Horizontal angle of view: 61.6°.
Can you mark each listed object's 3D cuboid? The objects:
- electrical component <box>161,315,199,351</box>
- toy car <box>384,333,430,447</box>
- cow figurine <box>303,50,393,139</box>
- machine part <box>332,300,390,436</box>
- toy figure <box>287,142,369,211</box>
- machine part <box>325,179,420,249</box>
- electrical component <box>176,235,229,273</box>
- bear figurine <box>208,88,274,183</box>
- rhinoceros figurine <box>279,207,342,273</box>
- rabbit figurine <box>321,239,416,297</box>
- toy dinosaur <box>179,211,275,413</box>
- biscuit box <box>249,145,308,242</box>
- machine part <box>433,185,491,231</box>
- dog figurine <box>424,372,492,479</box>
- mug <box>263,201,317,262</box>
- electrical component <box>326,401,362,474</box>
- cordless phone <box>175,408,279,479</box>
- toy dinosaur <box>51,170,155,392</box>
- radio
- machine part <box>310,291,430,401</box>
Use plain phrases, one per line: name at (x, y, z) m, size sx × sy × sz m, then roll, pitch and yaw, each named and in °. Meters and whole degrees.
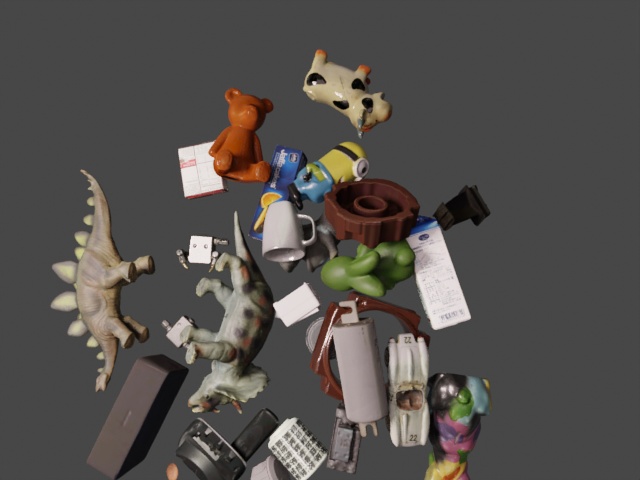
electrical component at (-0.291, 0.192, 1.141) m, size 0.094 × 0.021 × 0.063 m, roll 40°, pitch 91°, yaw 11°
toy car at (0.157, 0.269, 0.966) m, size 0.073 × 0.056 × 0.201 m, roll -1°, pitch 90°, yaw -7°
cow figurine at (0.058, -0.295, 1.109) m, size 0.195 × 0.085 × 0.127 m, roll 24°, pitch 82°, yaw 7°
machine part at (0.072, 0.226, 0.946) m, size 0.079 × 0.079 × 0.243 m, roll -9°, pitch 90°, yaw 7°
toy figure at (0.017, -0.133, 1.083) m, size 0.180 × 0.082 × 0.089 m, roll -28°, pitch 87°, yaw -11°
machine part at (0.096, -0.055, 1.008) m, size 0.179 × 0.179 × 0.056 m, roll 8°, pitch 125°, yaw 8°
electrical component at (-0.250, 0.027, 1.139) m, size 0.102 × 0.045 × 0.078 m, roll 9°, pitch 87°, yaw 9°
bear figurine at (-0.151, -0.218, 1.105) m, size 0.120 × 0.132 × 0.195 m, roll 18°, pitch 85°, yaw -23°
rhinoceros figurine at (-0.002, -0.003, 1.094) m, size 0.112 × 0.073 × 0.190 m, roll 43°, pitch 91°, yaw 8°
rabbit figurine at (0.090, 0.060, 1.022) m, size 0.170 × 0.159 × 0.121 m, roll -18°, pitch 103°, yaw -8°
toy dinosaur at (-0.159, 0.158, 1.079) m, size 0.192 × 0.131 × 0.404 m, roll 28°, pitch 74°, yaw -29°
biscuit box at (-0.086, -0.092, 1.120) m, size 0.063 × 0.059 × 0.202 m, roll 16°, pitch 87°, yaw 9°
machine part at (0.279, -0.060, 1.047) m, size 0.139 × 0.039 × 0.084 m, roll -19°, pitch 86°, yaw -36°
dog figurine at (0.245, 0.363, 0.979) m, size 0.109 × 0.191 × 0.219 m, roll 7°, pitch 70°, yaw 2°
mug at (-0.061, -0.023, 1.037) m, size 0.110 × 0.080 × 0.107 m, roll -15°, pitch 67°, yaw 22°
electrical component at (0.052, 0.370, 1.020) m, size 0.058 × 0.134 × 0.115 m, roll 8°, pitch 84°, yaw 8°
cordless phone at (-0.186, 0.395, 1.089) m, size 0.147 × 0.088 × 0.184 m, roll 41°, pitch 80°, yaw 10°
toy dinosaur at (-0.462, 0.077, 1.137) m, size 0.199 × 0.105 × 0.471 m, roll -1°, pitch 80°, yaw 11°
radio at (-0.360, 0.346, 1.080) m, size 0.073 × 0.131 × 0.229 m, roll 27°, pitch 89°, yaw 9°
machine part at (0.096, 0.213, 1.030) m, size 0.201 × 0.087 × 0.201 m, roll 19°, pitch 88°, yaw -5°
